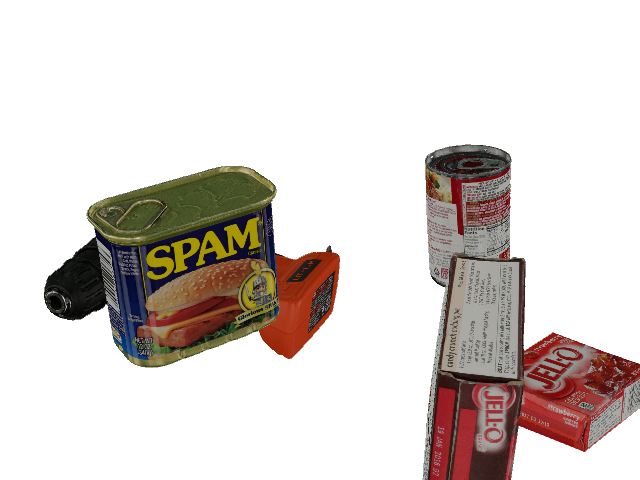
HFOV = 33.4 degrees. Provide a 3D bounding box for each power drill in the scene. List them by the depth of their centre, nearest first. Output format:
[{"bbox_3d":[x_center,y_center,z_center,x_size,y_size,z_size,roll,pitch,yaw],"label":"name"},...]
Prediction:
[{"bbox_3d":[-0.092,0.030,0.815,0.188,0.057,0.184,17,27,17],"label":"power drill"}]

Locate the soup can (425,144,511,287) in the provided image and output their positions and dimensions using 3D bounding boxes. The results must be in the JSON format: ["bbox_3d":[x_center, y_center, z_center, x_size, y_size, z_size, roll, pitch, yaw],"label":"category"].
[{"bbox_3d":[0.120,-0.018,0.863,0.068,0.102,0.068,-4,24,2],"label":"soup can"}]

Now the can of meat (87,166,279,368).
[{"bbox_3d":[-0.073,0.014,0.602,0.101,0.084,0.058,-18,31,-26],"label":"can of meat"}]

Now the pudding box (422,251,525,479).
[{"bbox_3d":[0.068,0.069,0.471,0.039,0.090,0.113,7,26,6],"label":"pudding box"}]

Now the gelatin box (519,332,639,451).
[{"bbox_3d":[0.158,0.094,0.683,0.073,0.030,0.089,19,26,37],"label":"gelatin box"}]
